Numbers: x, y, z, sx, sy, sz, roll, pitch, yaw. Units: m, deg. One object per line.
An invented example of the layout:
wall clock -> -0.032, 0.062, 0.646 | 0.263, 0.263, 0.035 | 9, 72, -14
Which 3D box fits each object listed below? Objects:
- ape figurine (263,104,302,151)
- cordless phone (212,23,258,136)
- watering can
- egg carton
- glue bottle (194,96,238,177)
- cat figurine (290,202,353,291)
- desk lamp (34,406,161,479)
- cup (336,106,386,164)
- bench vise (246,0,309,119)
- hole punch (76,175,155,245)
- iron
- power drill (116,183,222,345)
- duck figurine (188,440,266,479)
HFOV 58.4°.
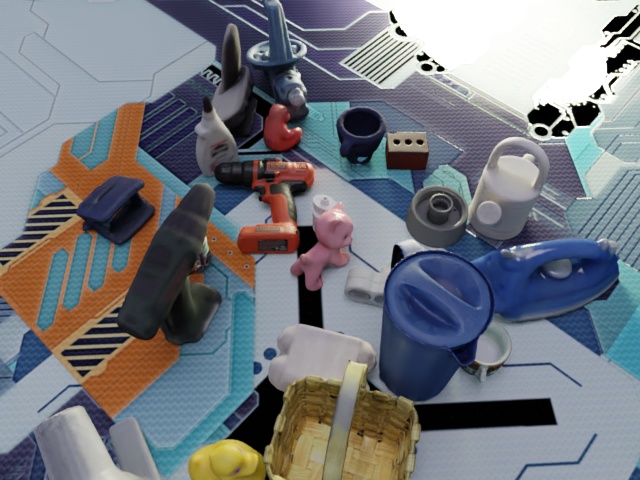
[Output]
ape figurine -> -0.076, -0.221, 1.097 | 0.076, 0.092, 0.077 | -31, 62, -19
cordless phone -> -0.177, -0.302, 1.094 | 0.094, 0.185, 0.147 | 1, 56, 1
watering can -> 0.316, -0.087, 0.951 | 0.101, 0.194, 0.173 | 12, 57, 8
egg carton -> 0.003, 0.186, 0.842 | 0.150, 0.069, 0.107 | 12, 57, 7
glue bottle -> -0.192, -0.190, 1.027 | 0.078, 0.173, 0.037 | -34, 63, -21
cat figurine -> 0.009, 0.003, 0.934 | 0.067, 0.118, 0.128 | 36, 63, 21
desk lamp -> -0.261, 0.295, 0.680 | 0.118, 0.214, 0.203 | -26, 60, -17
cup -> 0.069, -0.178, 1.068 | 0.091, 0.095, 0.118 | 25, 60, 15
bench vise -> -0.065, -0.360, 1.113 | 0.122, 0.220, 0.207 | -32, 62, -20
hole punch -> -0.360, -0.062, 0.990 | 0.101, 0.091, 0.109 | 27, 60, 17
iron -> 0.376, 0.039, 0.901 | 0.258, 0.141, 0.118 | -9, 57, -6
power drill -> -0.205, 0.057, 0.842 | 0.075, 0.208, 0.230 | 17, 58, 11
duck figurine -> -0.125, 0.297, 0.757 | 0.104, 0.086, 0.077 | 4, 56, 2
